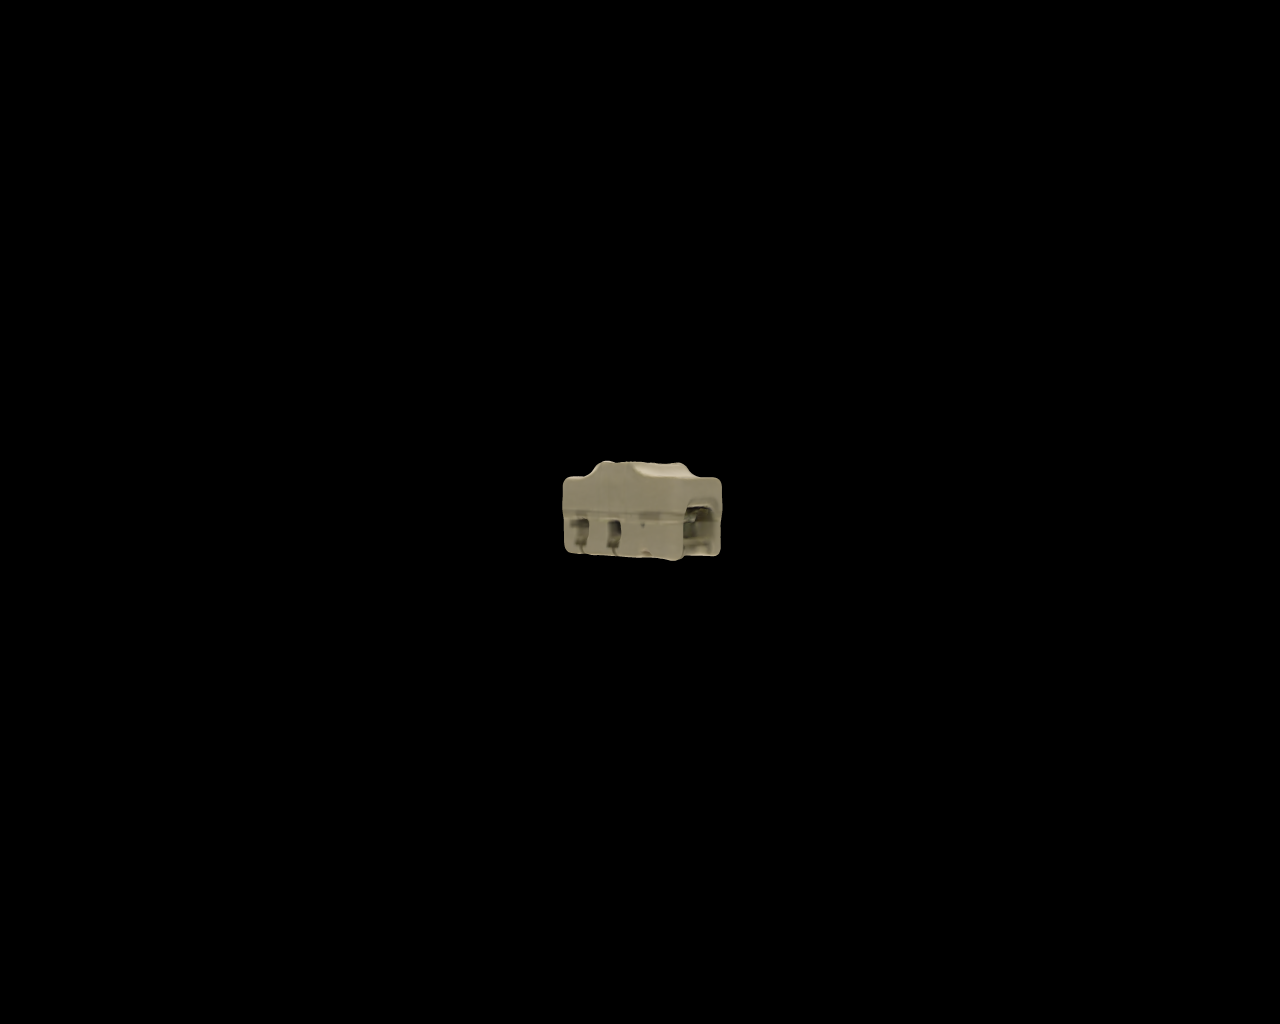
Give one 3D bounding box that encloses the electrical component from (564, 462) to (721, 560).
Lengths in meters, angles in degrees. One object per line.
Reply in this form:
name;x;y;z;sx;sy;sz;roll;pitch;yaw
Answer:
electrical component;0.001;-0.003;0.650;0.089;0.055;0.050;2;3;40
